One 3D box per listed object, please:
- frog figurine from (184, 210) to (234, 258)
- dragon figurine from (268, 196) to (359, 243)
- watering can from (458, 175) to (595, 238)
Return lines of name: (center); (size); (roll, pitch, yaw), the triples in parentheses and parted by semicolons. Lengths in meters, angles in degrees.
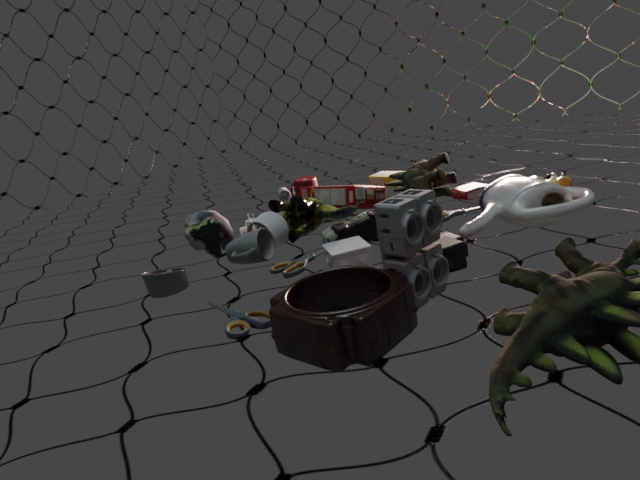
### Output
frog figurine: (-0.311, -0.023, 1.430); (0.137, 0.123, 0.160); (20, -1, -15)
dragon figurine: (0.004, -0.070, 1.397); (0.409, 0.122, 0.244); (-3, 8, 42)
watering can: (0.436, -0.078, 1.170); (0.348, 0.103, 0.226); (-13, 15, -9)
